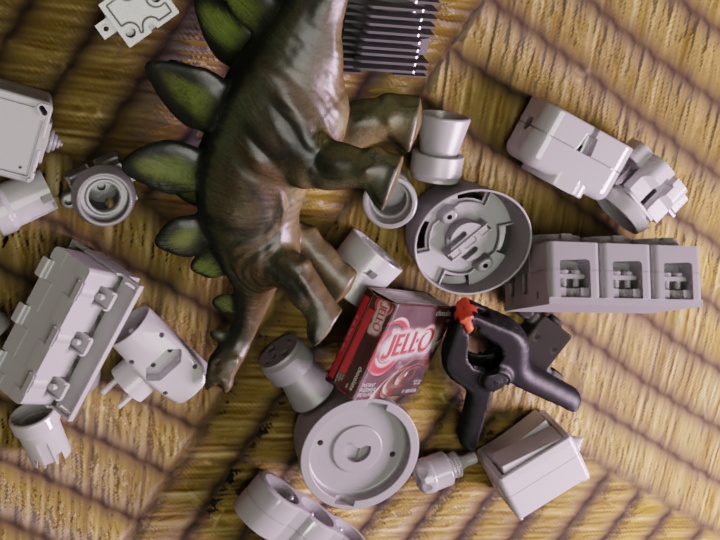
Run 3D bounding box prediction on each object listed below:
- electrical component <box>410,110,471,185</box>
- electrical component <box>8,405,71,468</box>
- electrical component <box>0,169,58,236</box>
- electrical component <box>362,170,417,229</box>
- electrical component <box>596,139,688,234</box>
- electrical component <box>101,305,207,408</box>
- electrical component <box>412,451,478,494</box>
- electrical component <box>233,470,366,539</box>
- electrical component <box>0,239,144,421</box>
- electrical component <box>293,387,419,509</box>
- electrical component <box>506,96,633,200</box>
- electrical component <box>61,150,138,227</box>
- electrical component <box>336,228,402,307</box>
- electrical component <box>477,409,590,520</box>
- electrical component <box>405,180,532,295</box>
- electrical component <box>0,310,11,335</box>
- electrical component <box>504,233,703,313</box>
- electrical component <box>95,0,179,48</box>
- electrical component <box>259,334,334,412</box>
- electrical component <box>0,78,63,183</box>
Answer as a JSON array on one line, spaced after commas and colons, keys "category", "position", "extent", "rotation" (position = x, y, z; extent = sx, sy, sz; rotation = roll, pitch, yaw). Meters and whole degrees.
[{"category": "electrical component", "position": [0.067, -0.103, 0.904], "extent": [0.045, 0.045, 0.055], "rotation": [2, 108, -18]}, {"category": "electrical component", "position": [-0.264, 0.136, 0.891], "extent": [0.040, 0.040, 0.046], "rotation": [-19, 120, -10]}, {"category": "electrical component", "position": [-0.260, -0.053, 0.825], "extent": [0.046, 0.040, 0.040], "rotation": [-26, 114, -13]}, {"category": "electrical component", "position": [0.025, -0.064, 0.894], "extent": [0.044, 0.065, 0.044], "rotation": [1, 107, 2]}, {"category": "electrical component", "position": [0.250, -0.070, 0.966], "extent": [0.057, 0.058, 0.078], "rotation": [-46, 116, -1]}, {"category": "electrical component", "position": [-0.179, 0.082, 0.895], "extent": [0.079, 0.043, 0.077], "rotation": [-42, 115, 0]}, {"category": "electrical component", "position": [0.082, 0.187, 1.018], "extent": [0.061, 0.035, 0.035], "rotation": [-18, 113, -14]}, {"category": "electrical component", "position": [-0.063, 0.248, 0.985], "extent": [0.138, 0.052, 0.073], "rotation": [39, 95, -25]}, {"category": "electrical component", "position": [-0.234, 0.045, 0.841], "extent": [0.121, 0.079, 0.063], "rotation": [-61, 155, 5]}, {"category": "electrical component", "position": [-0.008, 0.151, 0.963], "extent": [0.108, 0.060, 0.108], "rotation": [-6, 110, -15]}, {"category": "electrical component", "position": [0.179, -0.102, 0.934], "extent": [0.095, 0.053, 0.059], "rotation": [24, 101, -23]}, {"category": "electrical component", "position": [-0.199, -0.061, 0.831], "extent": [0.066, 0.055, 0.048], "rotation": [-26, 114, -7]}, {"category": "electrical component", "position": [0.000, 0.000, 0.916], "extent": [0.055, 0.055, 0.047], "rotation": [37, 99, -25]}, {"category": "electrical component", "position": [0.169, 0.178, 1.026], "extent": [0.096, 0.061, 0.061], "rotation": [-31, 115, -5]}, {"category": "electrical component", "position": [0.090, -0.029, 0.927], "extent": [0.099, 0.064, 0.099], "rotation": [-6, 110, -15]}, {"category": "electrical component", "position": [-0.309, 0.027, 0.837], "extent": [0.044, 0.044, 0.065], "rotation": [-32, 110, -4]}, {"category": "electrical component", "position": [0.214, 0.004, 0.957], "extent": [0.150, 0.089, 0.061], "rotation": [1, 83, -18]}, {"category": "electrical component", "position": [-0.166, -0.195, 0.794], "extent": [0.066, 0.055, 0.048], "rotation": [-36, 115, -2]}, {"category": "electrical component", "position": [-0.055, 0.089, 0.935], "extent": [0.045, 0.045, 0.055], "rotation": [-38, 115, -2]}, {"category": "electrical component", "position": [-0.267, -0.107, 0.791], "extent": [0.096, 0.061, 0.061], "rotation": [15, 104, -21]}]
